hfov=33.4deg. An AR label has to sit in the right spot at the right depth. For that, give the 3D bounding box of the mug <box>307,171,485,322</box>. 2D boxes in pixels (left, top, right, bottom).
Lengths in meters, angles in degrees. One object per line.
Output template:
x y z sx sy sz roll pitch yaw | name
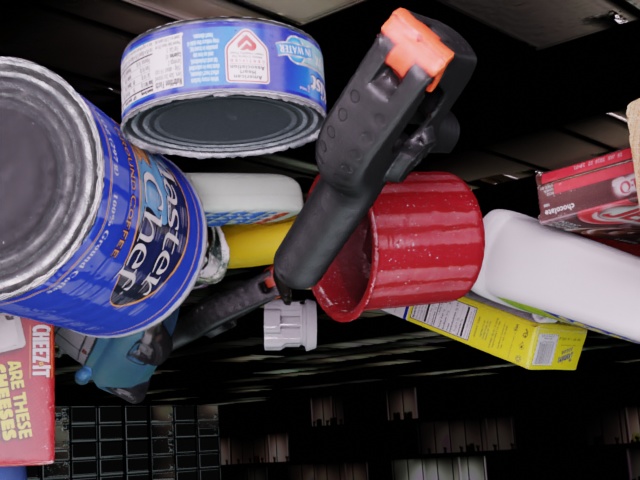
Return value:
0.041 0.006 0.653 0.081 0.093 0.117 -4 150 -27 | mug

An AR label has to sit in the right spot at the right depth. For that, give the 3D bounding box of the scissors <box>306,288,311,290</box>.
0.027 0.019 0.922 0.096 0.016 0.202 -2 169 -17 | scissors

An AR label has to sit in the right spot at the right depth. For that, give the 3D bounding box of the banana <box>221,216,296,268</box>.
-0.009 -0.003 0.740 0.198 0.037 0.069 -8 166 22 | banana

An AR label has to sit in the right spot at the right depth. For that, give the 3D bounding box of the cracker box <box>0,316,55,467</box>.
-0.308 0.090 0.794 0.213 0.164 0.072 0 170 -16 | cracker box

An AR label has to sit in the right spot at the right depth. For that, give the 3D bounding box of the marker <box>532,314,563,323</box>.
0.225 0.060 0.886 0.120 0.020 0.020 4 167 -34 | marker

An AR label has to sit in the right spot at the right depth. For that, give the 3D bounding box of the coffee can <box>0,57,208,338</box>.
-0.121 -0.012 0.491 0.103 0.103 0.140 -6 168 10 | coffee can

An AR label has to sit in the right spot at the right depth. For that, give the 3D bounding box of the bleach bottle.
0.210 0.041 0.696 0.102 0.068 0.251 18 -178 -32 | bleach bottle

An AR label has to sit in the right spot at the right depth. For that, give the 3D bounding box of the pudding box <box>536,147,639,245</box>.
0.206 -0.028 0.675 0.113 0.039 0.090 6 165 -42 | pudding box

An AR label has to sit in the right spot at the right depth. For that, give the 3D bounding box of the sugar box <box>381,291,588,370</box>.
0.143 0.072 0.978 0.177 0.048 0.093 17 -176 40 | sugar box

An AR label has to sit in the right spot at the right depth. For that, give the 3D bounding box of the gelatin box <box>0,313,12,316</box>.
-0.173 0.010 0.663 0.089 0.073 0.030 5 166 -37 | gelatin box

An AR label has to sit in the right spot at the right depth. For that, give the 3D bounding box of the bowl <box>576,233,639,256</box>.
0.238 0.021 0.888 0.162 0.055 0.162 -3 169 -1 | bowl

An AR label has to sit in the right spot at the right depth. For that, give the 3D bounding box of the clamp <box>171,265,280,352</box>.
-0.108 0.075 0.998 0.164 0.036 0.210 -25 176 -41 | clamp

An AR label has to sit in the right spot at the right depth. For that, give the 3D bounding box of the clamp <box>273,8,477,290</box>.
0.022 -0.036 0.455 0.039 0.120 0.171 36 171 12 | clamp

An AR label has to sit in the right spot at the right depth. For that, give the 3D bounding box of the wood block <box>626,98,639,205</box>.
0.256 -0.024 0.579 0.091 0.090 0.205 -13 166 39 | wood block

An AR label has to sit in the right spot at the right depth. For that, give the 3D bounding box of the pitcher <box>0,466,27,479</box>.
-0.320 0.155 0.914 0.145 0.243 0.148 -19 167 42 | pitcher

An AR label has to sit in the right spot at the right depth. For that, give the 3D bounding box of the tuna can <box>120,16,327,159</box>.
-0.040 -0.061 0.443 0.086 0.034 0.086 -3 169 -1 | tuna can
